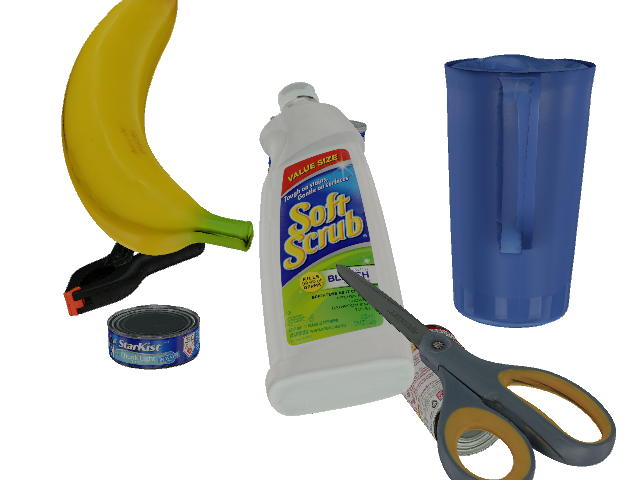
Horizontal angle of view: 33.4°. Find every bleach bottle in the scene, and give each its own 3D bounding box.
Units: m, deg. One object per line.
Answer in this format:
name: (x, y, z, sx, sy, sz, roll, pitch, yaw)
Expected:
bleach bottle: (-0.005, -0.007, 0.762, 0.102, 0.251, 0.068, -11, -31, -2)

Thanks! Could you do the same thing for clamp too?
clamp: (-0.209, 0.031, 1.179, 0.120, 0.039, 0.171, -4, 27, 29)

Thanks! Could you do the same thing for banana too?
banana: (-0.085, -0.056, 0.492, 0.069, 0.037, 0.198, -5, 46, -17)

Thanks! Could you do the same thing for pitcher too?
pitcher: (0.177, -0.045, 0.974, 0.149, 0.243, 0.145, -11, 18, -34)

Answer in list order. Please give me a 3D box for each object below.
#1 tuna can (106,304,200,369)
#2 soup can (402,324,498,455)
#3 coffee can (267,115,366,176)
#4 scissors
tuna can: (-0.155, 0.089, 0.993, 0.086, 0.034, 0.086, 1, 16, 0)
soup can: (0.106, 0.123, 0.890, 0.068, 0.068, 0.102, 0, 24, -21)
coffee can: (-0.007, -0.059, 1.146, 0.103, 0.140, 0.103, 4, 11, -1)
scissors: (0.057, 0.074, 0.571, 0.202, 0.016, 0.096, 25, 46, 34)
